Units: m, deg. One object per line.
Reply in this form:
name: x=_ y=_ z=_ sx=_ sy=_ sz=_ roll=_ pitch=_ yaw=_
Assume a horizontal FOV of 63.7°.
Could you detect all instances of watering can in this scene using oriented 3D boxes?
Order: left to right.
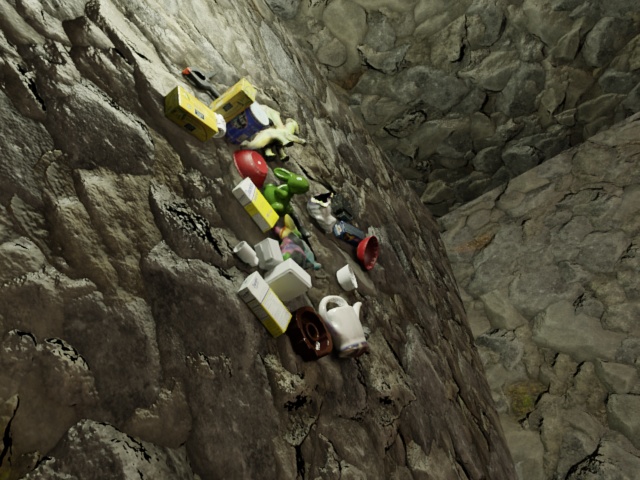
watering can: x=0.104 y=0.302 z=1.813 sx=0.346 sy=0.103 sz=0.228 roll=15 pitch=50 yaw=-59

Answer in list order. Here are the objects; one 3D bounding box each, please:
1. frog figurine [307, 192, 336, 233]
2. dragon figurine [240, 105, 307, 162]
frog figurine: x=0.007 y=-0.109 z=2.169 sx=0.140 sy=0.123 sz=0.156 roll=-101 pitch=-171 yaw=-57
dragon figurine: x=-0.206 y=-0.446 z=2.092 sx=0.412 sy=0.120 sz=0.246 roll=-5 pitch=59 yaw=-52
